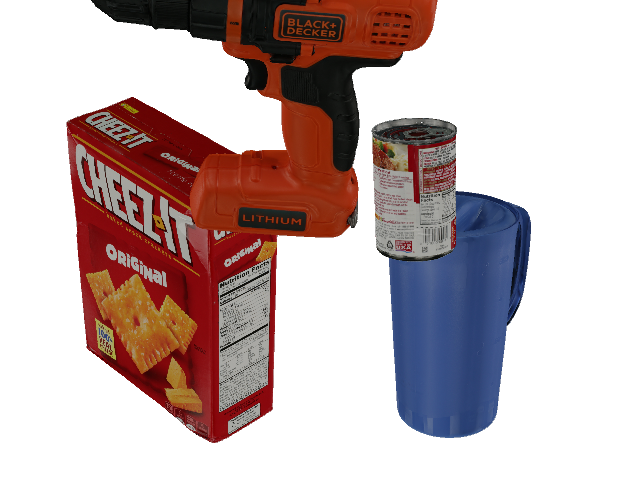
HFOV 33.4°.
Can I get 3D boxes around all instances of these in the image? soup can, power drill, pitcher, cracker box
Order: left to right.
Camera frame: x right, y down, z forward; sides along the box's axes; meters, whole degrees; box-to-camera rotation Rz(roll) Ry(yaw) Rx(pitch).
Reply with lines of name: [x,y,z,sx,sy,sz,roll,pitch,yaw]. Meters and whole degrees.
cracker box: [-0.112,0.024,0.799,0.164,0.214,0.072,30,42,34]
power drill: [-0.037,-0.084,0.614,0.184,0.057,0.188,5,-41,-3]
soup can: [0.077,-0.042,0.866,0.068,0.102,0.068,-3,21,1]
pitcher: [0.143,0.075,1.116,0.149,0.243,0.145,2,23,8]
